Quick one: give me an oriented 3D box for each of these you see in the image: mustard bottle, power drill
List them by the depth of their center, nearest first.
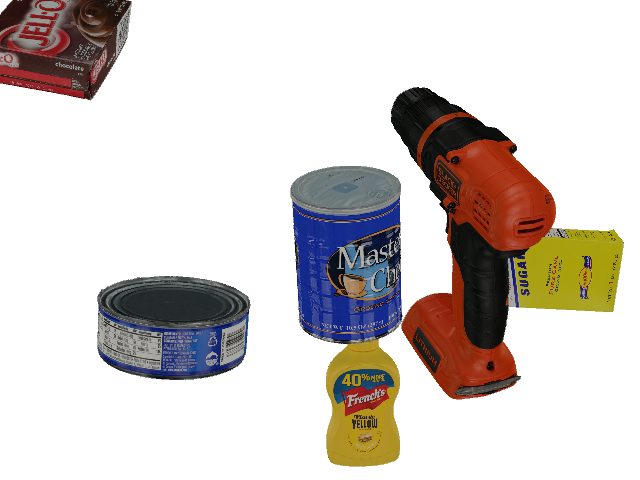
[{"bbox_3d":[0.094,0.002,0.751,0.057,0.188,0.184,-11,34,-15],"label":"power drill"},{"bbox_3d":[0.055,0.197,1.390,0.096,0.192,0.058,-1,15,-3],"label":"mustard bottle"}]

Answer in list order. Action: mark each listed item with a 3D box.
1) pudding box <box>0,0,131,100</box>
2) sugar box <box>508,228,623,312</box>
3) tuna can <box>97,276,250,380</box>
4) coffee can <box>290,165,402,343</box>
[{"bbox_3d":[-0.207,-0.159,0.841,0.090,0.039,0.113,11,36,1],"label":"pudding box"},{"bbox_3d":[0.260,0.033,1.258,0.176,0.093,0.048,1,20,-2],"label":"sugar box"},{"bbox_3d":[-0.083,0.048,0.605,0.086,0.034,0.086,4,15,-1],"label":"tuna can"},{"bbox_3d":[0.026,0.012,1.016,0.103,0.140,0.103,-2,26,1],"label":"coffee can"}]
